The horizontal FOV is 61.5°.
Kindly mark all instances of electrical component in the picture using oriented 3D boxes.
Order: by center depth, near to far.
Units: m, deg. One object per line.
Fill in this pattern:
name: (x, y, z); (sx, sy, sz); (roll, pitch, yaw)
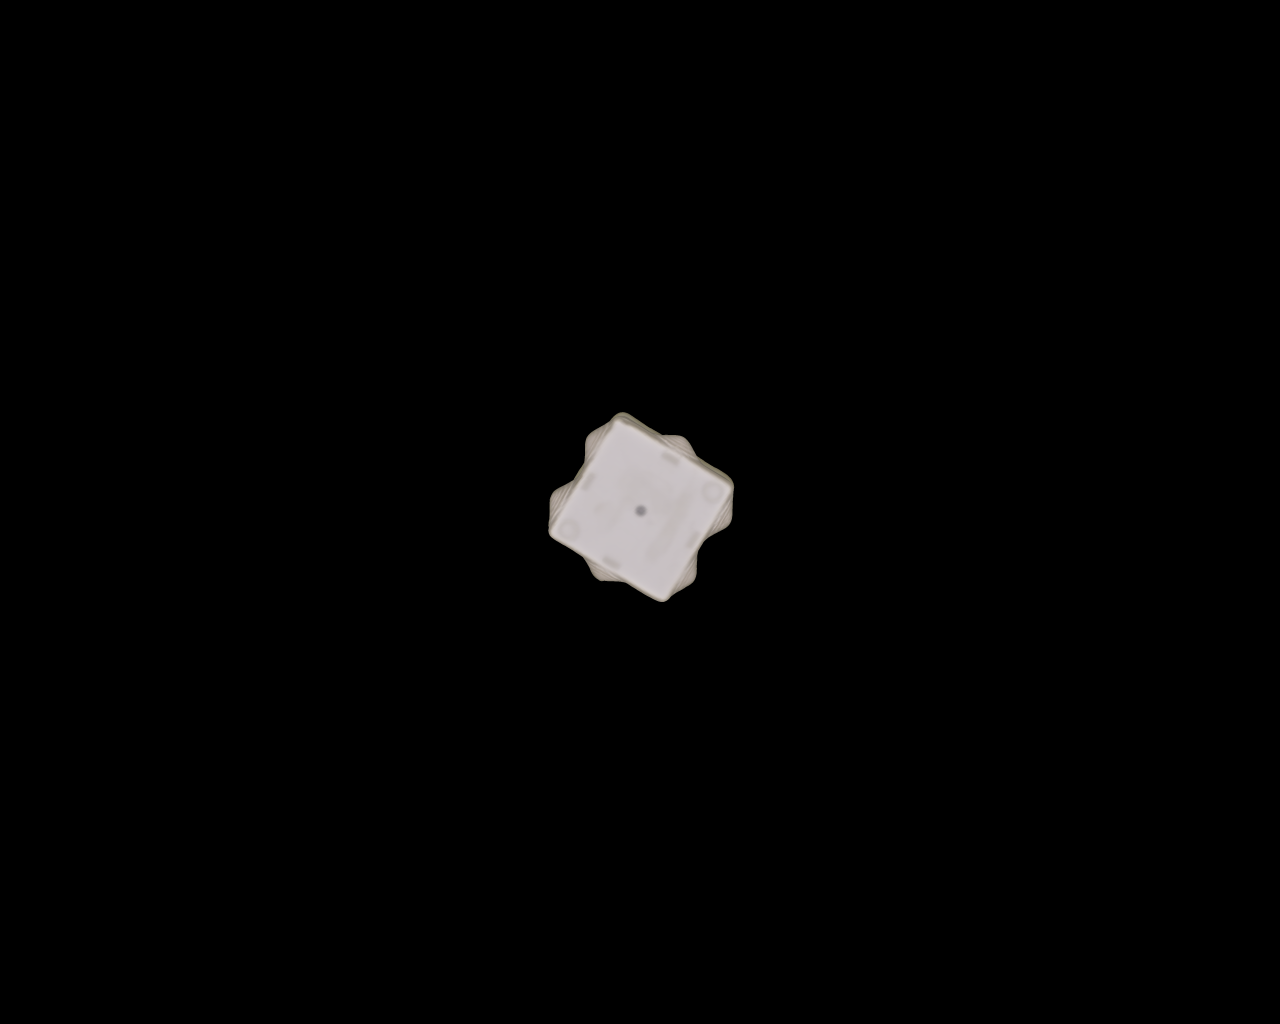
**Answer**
electrical component: (0.001, -0.003, 0.650); (0.100, 0.099, 0.048); (32, 4, -2)
